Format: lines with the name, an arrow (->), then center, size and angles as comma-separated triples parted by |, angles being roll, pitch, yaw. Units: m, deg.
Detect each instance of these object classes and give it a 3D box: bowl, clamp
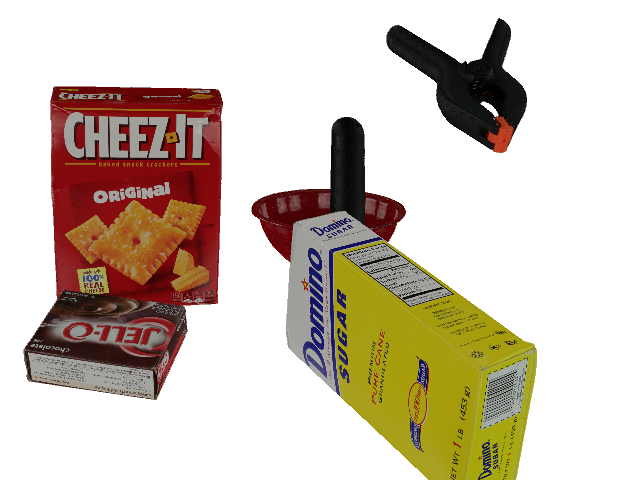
bowl -> 0.008, -0.009, 1.118 | 0.162, 0.055, 0.162 | 1, 17, 0
clamp -> 0.020, 0.021, 0.823 | 0.036, 0.210, 0.165 | 0, -42, -15
clamp -> 0.125, -0.145, 0.955 | 0.120, 0.039, 0.171 | -4, 44, -2

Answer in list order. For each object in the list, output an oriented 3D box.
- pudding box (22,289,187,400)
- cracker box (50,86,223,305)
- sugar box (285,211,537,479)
pudding box -> -0.177, 0.086, 0.889 | 0.113, 0.039, 0.090 | 5, 30, 7
cracker box -> -0.181, -0.040, 1.057 | 0.164, 0.214, 0.072 | -1, 21, -11
sugar box -> 0.043, 0.061, 0.606 | 0.048, 0.093, 0.176 | -15, 32, -33
